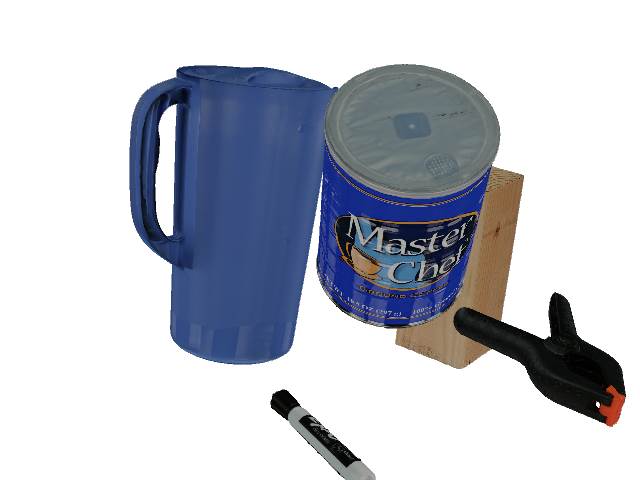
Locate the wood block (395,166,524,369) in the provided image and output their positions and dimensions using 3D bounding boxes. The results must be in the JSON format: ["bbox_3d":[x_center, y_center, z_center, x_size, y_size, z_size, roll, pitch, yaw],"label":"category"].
[{"bbox_3d":[0.153,0.023,1.180,0.090,0.206,0.090,19,25,32],"label":"wood block"}]

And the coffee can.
[{"bbox_3d":[0.051,-0.025,0.673,0.103,0.103,0.140,0,-37,-3],"label":"coffee can"}]

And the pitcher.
[{"bbox_3d":[-0.073,-0.024,0.896,0.149,0.243,0.145,9,14,8],"label":"pitcher"}]

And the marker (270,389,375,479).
[{"bbox_3d":[-0.001,0.152,0.822,0.020,0.020,0.121,0,26,-39],"label":"marker"}]

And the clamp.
[{"bbox_3d":[0.211,0.096,0.928,0.120,0.039,0.172,-18,39,-28],"label":"clamp"}]
